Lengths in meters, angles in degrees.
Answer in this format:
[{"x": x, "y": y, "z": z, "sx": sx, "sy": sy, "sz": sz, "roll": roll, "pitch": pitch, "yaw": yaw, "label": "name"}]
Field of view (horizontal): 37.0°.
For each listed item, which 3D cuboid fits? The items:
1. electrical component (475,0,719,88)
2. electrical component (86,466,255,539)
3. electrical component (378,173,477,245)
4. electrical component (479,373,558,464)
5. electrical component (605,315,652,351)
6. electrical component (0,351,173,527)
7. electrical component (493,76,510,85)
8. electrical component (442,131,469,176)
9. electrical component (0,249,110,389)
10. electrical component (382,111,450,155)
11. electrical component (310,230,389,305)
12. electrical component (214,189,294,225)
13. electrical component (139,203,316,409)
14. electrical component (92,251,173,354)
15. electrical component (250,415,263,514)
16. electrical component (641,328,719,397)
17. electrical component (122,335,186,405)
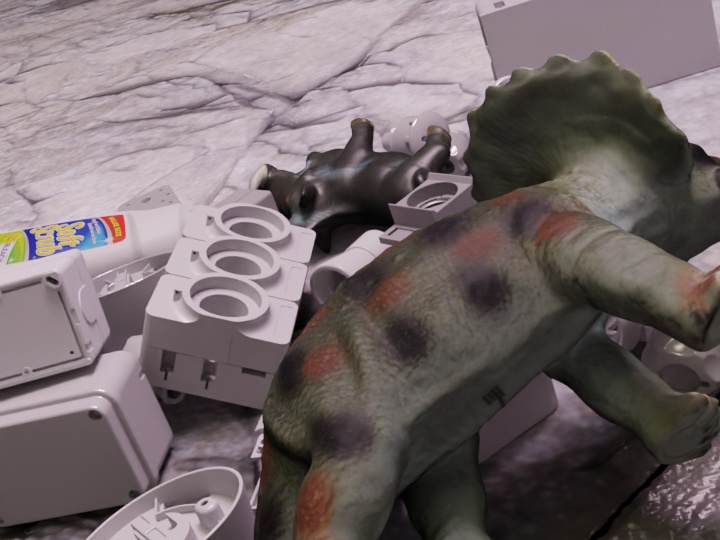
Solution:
[{"x": 0.204, "y": -0.207, "z": 0.931, "sx": 0.186, "sy": 0.105, "sz": 0.060, "roll": -16, "pitch": 27, "yaw": 7, "label": "electrical component"}, {"x": -0.096, "y": 0.143, "z": 0.538, "sx": 0.099, "sy": 0.064, "sz": 0.099, "roll": -16, "pitch": 28, "yaw": 9, "label": "electrical component"}, {"x": 0.058, "y": -0.028, "z": 0.749, "sx": 0.042, "sy": 0.063, "sz": 0.081, "roll": 14, "pitch": 43, "yaw": 46, "label": "electrical component"}, {"x": 0.048, "y": 0.053, "z": 0.614, "sx": 0.078, "sy": 0.057, "sz": 0.113, "roll": -31, "pitch": 29, "yaw": -20, "label": "electrical component"}, {"x": 0.149, "y": 0.020, "z": 0.620, "sx": 0.066, "sy": 0.048, "sz": 0.055, "roll": 10, "pitch": 32, "yaw": 44, "label": "electrical component"}, {"x": -0.181, "y": 0.104, "z": 0.653, "sx": 0.113, "sy": 0.078, "sz": 0.057, "roll": -13, "pitch": 25, "yaw": 14, "label": "electrical component"}, {"x": 0.112, "y": -0.108, "z": 0.864, "sx": 0.077, "sy": 0.043, "sz": 0.079, "roll": 109, "pitch": -175, "yaw": -82, "label": "electrical component"}, {"x": 0.078, "y": -0.099, "z": 0.896, "sx": 0.035, "sy": 0.035, "sz": 0.061, "roll": -8, "pitch": 28, "yaw": 23, "label": "electrical component"}, {"x": -0.209, "y": 0.031, "z": 0.655, "sx": 0.096, "sy": 0.061, "sz": 0.061, "roll": -15, "pitch": 15, "yaw": 4, "label": "electrical component"}, {"x": 0.045, "y": -0.112, "z": 0.934, "sx": 0.048, "sy": 0.048, "sz": 0.062, "roll": -38, "pitch": 26, "yaw": -31, "label": "electrical component"}, {"x": 0.000, "y": 0.000, "z": 0.762, "sx": 0.044, "sy": 0.044, "sz": 0.065, "roll": 1, "pitch": 29, "yaw": 35, "label": "electrical component"}, {"x": -0.072, "y": -0.021, "z": 0.821, "sx": 0.077, "sy": 0.065, "sz": 0.047, "roll": 8, "pitch": 39, "yaw": 43, "label": "electrical component"}, {"x": -0.085, "y": 0.017, "z": 0.725, "sx": 0.089, "sy": 0.061, "sz": 0.150, "roll": 13, "pitch": 30, "yaw": -2, "label": "electrical component"}, {"x": -0.175, "y": 0.022, "z": 0.812, "sx": 0.099, "sy": 0.064, "sz": 0.099, "roll": -16, "pitch": 27, "yaw": 8, "label": "electrical component"}, {"x": -0.021, "y": 0.101, "z": 0.567, "sx": 0.081, "sy": 0.063, "sz": 0.042, "roll": -10, "pitch": 30, "yaw": 19, "label": "electrical component"}, {"x": 0.175, "y": 0.040, "z": 0.568, "sx": 0.043, "sy": 0.043, "sz": 0.062, "roll": -2, "pitch": 31, "yaw": 31, "label": "electrical component"}, {"x": -0.136, "y": 0.070, "z": 0.722, "sx": 0.043, "sy": 0.043, "sz": 0.062, "roll": -30, "pitch": 30, "yaw": -19, "label": "electrical component"}]
